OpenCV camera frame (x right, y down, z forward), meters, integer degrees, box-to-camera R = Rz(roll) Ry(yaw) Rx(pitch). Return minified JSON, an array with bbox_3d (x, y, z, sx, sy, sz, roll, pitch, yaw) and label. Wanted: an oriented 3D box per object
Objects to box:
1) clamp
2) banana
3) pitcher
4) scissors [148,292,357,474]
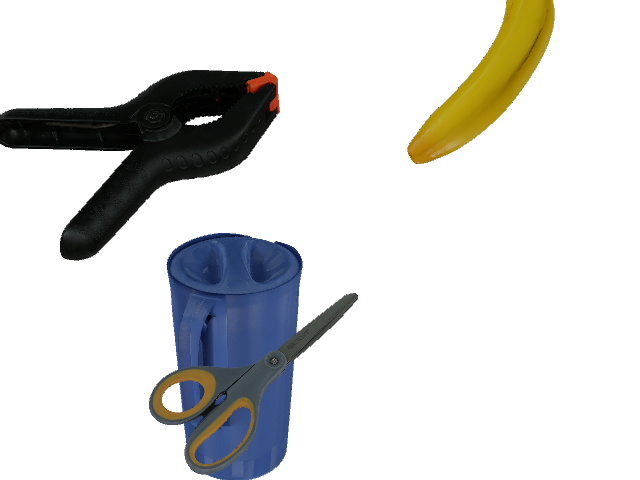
[{"bbox_3d":[-0.108,-0.065,0.638,0.171,0.120,0.039,-31,-27,-27],"label":"clamp"},{"bbox_3d":[0.131,-0.134,0.804,0.070,0.197,0.037,0,-36,46],"label":"banana"},{"bbox_3d":[-0.091,0.127,1.090,0.149,0.243,0.145,-11,29,-24],"label":"pitcher"},{"bbox_3d":[-0.058,0.095,0.851,0.096,0.201,0.016,26,-33,13],"label":"scissors"}]
